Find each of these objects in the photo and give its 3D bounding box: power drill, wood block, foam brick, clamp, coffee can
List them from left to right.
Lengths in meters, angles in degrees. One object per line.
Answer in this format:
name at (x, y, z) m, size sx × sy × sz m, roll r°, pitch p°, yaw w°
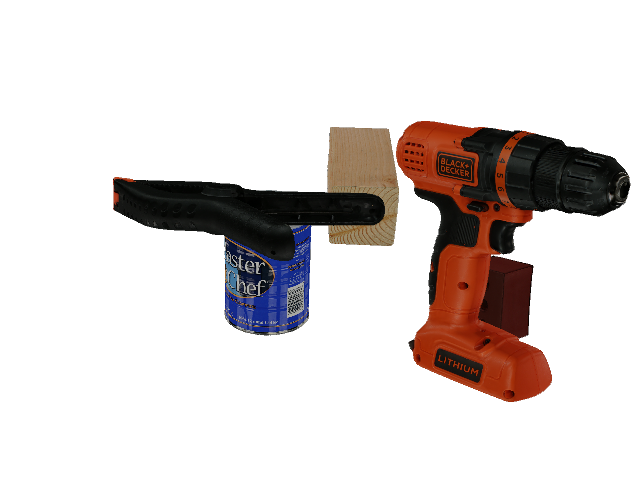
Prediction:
clamp at (-0.073, -0.021, 0.800) m, size 0.210 × 0.036 × 0.164 m, roll 7°, pitch 12°, yaw 19°
coffee can at (-0.062, 0.025, 1.248) m, size 0.103 × 0.140 × 0.103 m, roll 1°, pitch 26°, yaw -1°
wood block at (0.057, -0.081, 1.514) m, size 0.091 × 0.090 × 0.206 m, roll 2°, pitch 28°, yaw -2°
foam brick at (0.182, 0.061, 1.103) m, size 0.051 × 0.078 × 0.053 m, roll -14°, pitch 20°, yaw -43°
power drill at (0.129, 0.014, 0.754) m, size 0.057 × 0.188 × 0.185 m, roll -13°, pitch 21°, yaw -39°
